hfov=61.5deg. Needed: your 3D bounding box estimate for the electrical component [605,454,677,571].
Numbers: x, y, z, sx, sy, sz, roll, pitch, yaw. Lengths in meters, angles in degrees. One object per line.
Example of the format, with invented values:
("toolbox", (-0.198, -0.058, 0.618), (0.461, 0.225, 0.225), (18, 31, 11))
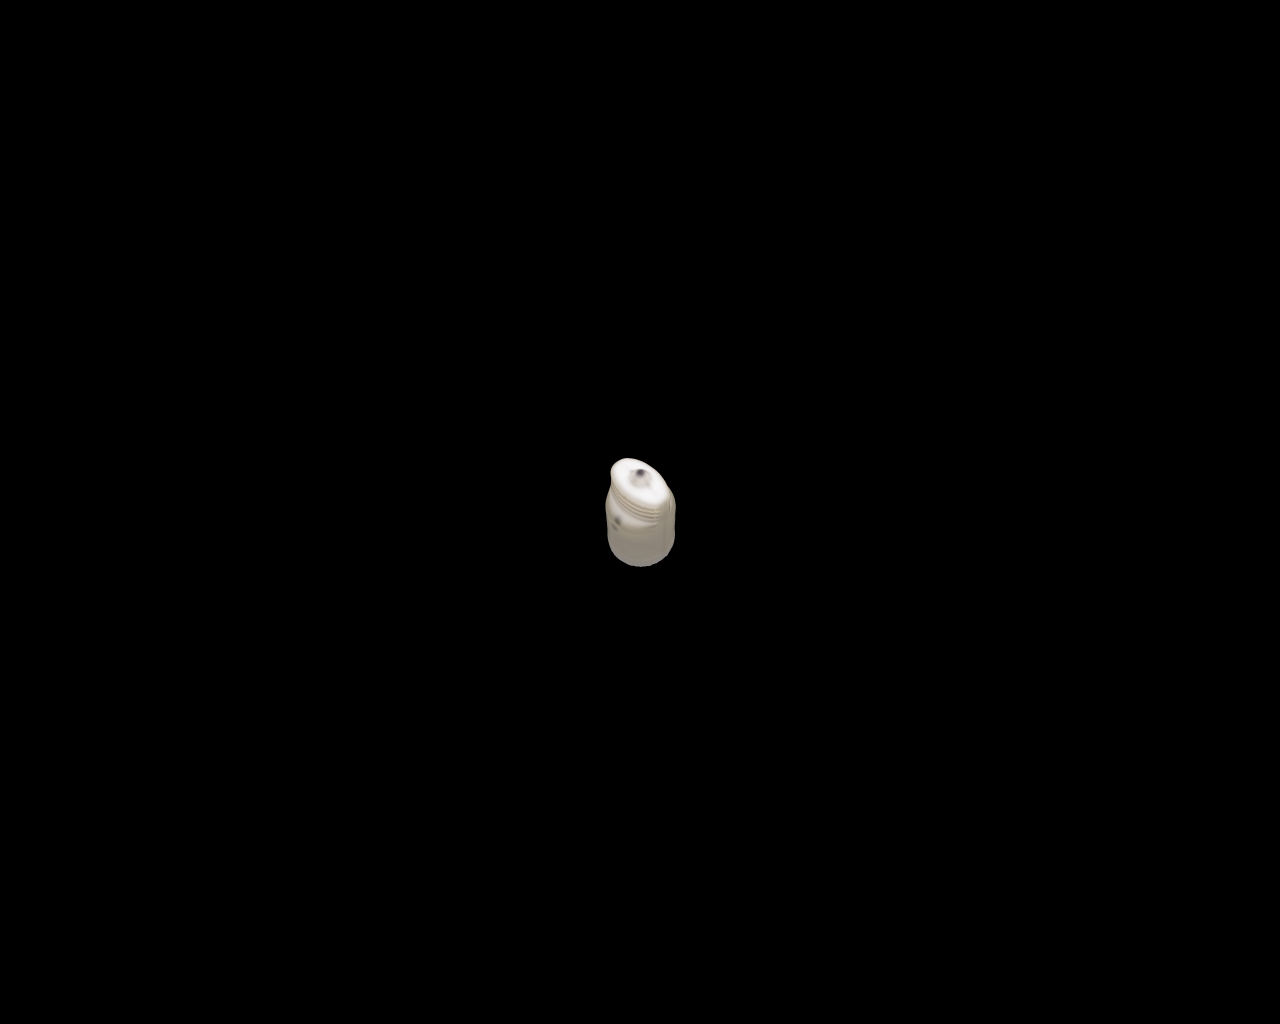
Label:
("electrical component", (0.001, -0.003, 0.650), (0.043, 0.043, 0.080), (0, -32, 0))
